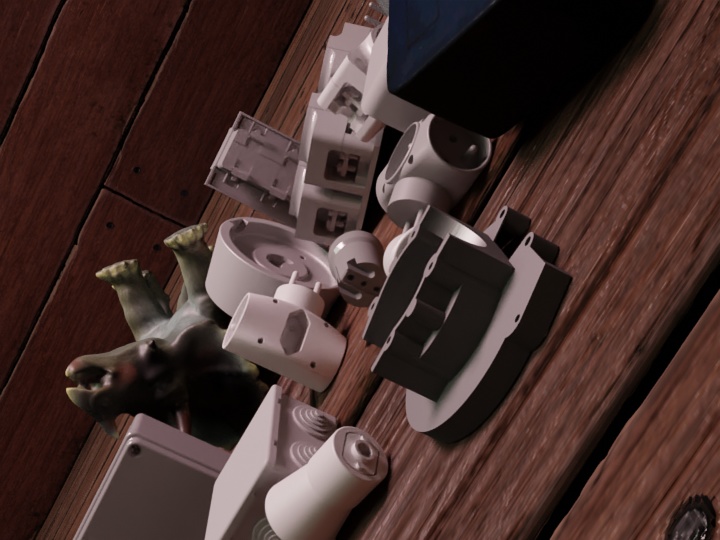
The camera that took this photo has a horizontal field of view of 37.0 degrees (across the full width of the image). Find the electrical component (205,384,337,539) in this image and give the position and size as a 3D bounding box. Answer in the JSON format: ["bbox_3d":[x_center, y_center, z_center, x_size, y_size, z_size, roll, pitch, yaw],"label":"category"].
[{"bbox_3d":[-0.053,0.133,0.657,0.099,0.048,0.099,-59,13,21],"label":"electrical component"}]

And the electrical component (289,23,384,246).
[{"bbox_3d":[-0.012,-0.116,0.900,0.186,0.060,0.105,-79,2,-50],"label":"electrical component"}]

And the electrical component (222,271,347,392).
[{"bbox_3d":[-0.048,0.037,0.768,0.043,0.077,0.079,-46,21,55],"label":"electrical component"}]

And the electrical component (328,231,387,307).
[{"bbox_3d":[0.000,0.000,0.736,0.040,0.040,0.046,-59,19,19],"label":"electrical component"}]

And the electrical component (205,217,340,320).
[{"bbox_3d":[-0.070,0.011,0.849,0.108,0.108,0.060,-93,25,-66],"label":"electrical component"}]

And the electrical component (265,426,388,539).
[{"bbox_3d":[-0.015,0.113,0.566,0.065,0.044,0.044,-50,18,31],"label":"electrical component"}]

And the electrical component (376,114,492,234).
[{"bbox_3d":[0.039,-0.048,0.658,0.077,0.044,0.079,-43,24,58],"label":"electrical component"}]

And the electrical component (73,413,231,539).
[{"bbox_3d":[-0.140,0.178,0.788,0.108,0.109,0.056,-62,10,8],"label":"electrical component"}]

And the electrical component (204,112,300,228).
[{"bbox_3d":[-0.077,-0.091,1.039,0.078,0.121,0.063,-65,15,-3],"label":"electrical component"}]

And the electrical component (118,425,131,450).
[{"bbox_3d":[-0.172,0.179,0.961,0.061,0.096,0.061,27,90,34],"label":"electrical component"}]

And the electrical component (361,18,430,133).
[{"bbox_3d":[0.050,-0.137,0.715,0.057,0.078,0.113,-59,13,33],"label":"electrical component"}]

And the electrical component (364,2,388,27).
[{"bbox_3d":[0.039,-0.192,0.873,0.047,0.077,0.065,-50,18,47],"label":"electrical component"}]

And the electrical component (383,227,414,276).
[{"bbox_3d":[0.034,-0.004,0.599,0.044,0.044,0.065,-64,7,-2],"label":"electrical component"}]

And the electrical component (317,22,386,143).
[{"bbox_3d":[0.018,-0.146,0.804,0.055,0.050,0.089,-50,-1,41],"label":"electrical component"}]
